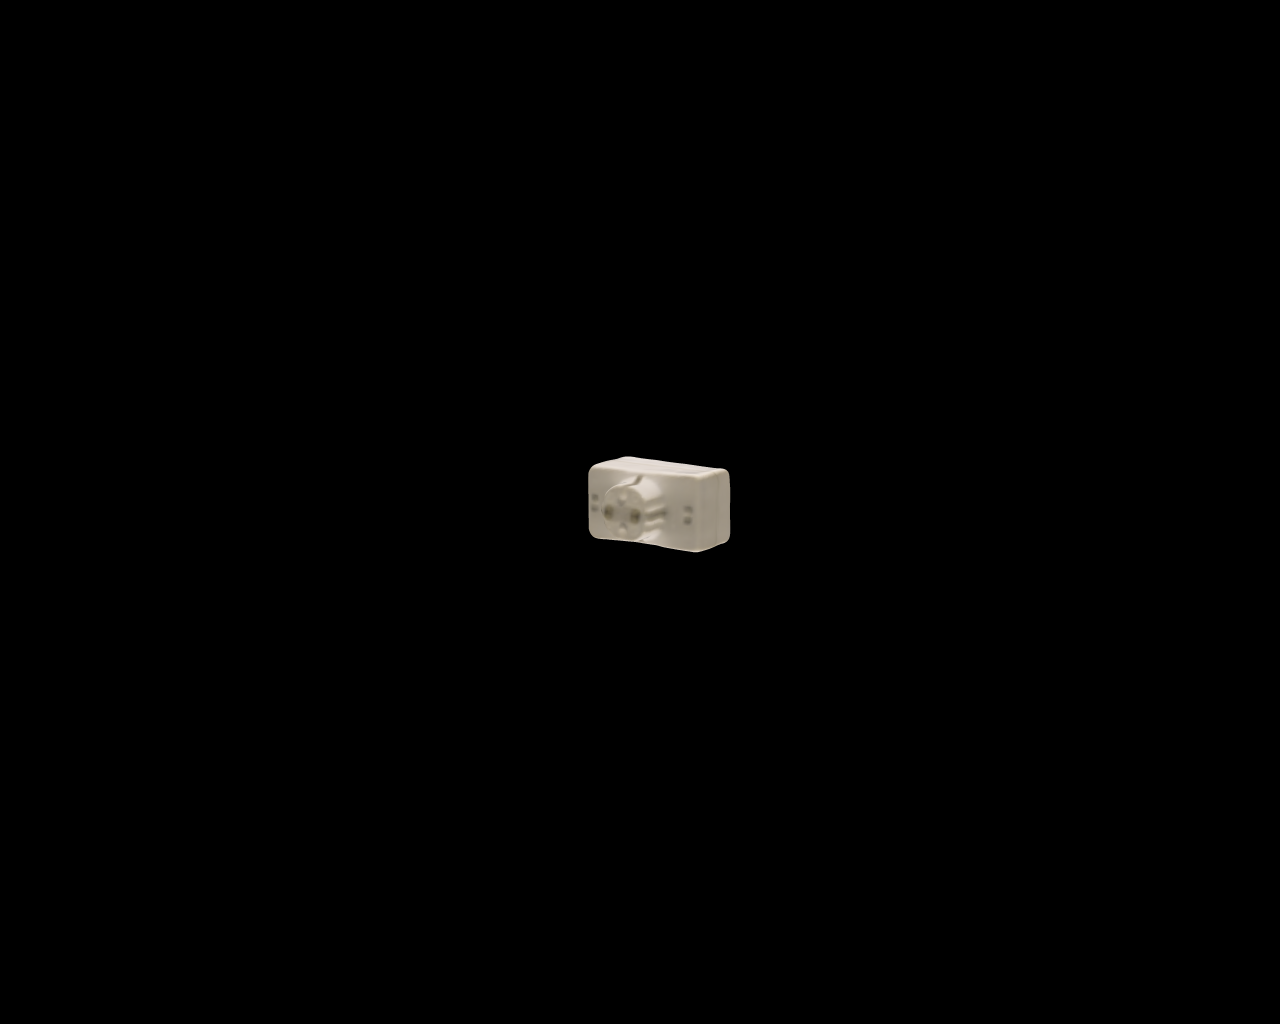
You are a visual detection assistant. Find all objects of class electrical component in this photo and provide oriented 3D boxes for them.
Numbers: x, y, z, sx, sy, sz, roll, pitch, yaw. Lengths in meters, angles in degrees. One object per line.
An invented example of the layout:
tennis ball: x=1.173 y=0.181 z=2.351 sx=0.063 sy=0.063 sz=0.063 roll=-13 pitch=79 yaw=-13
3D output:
electrical component: x=0.001 y=-0.003 z=0.650 sx=0.083 sy=0.047 sz=0.076 roll=8 pitch=14 yaw=35
